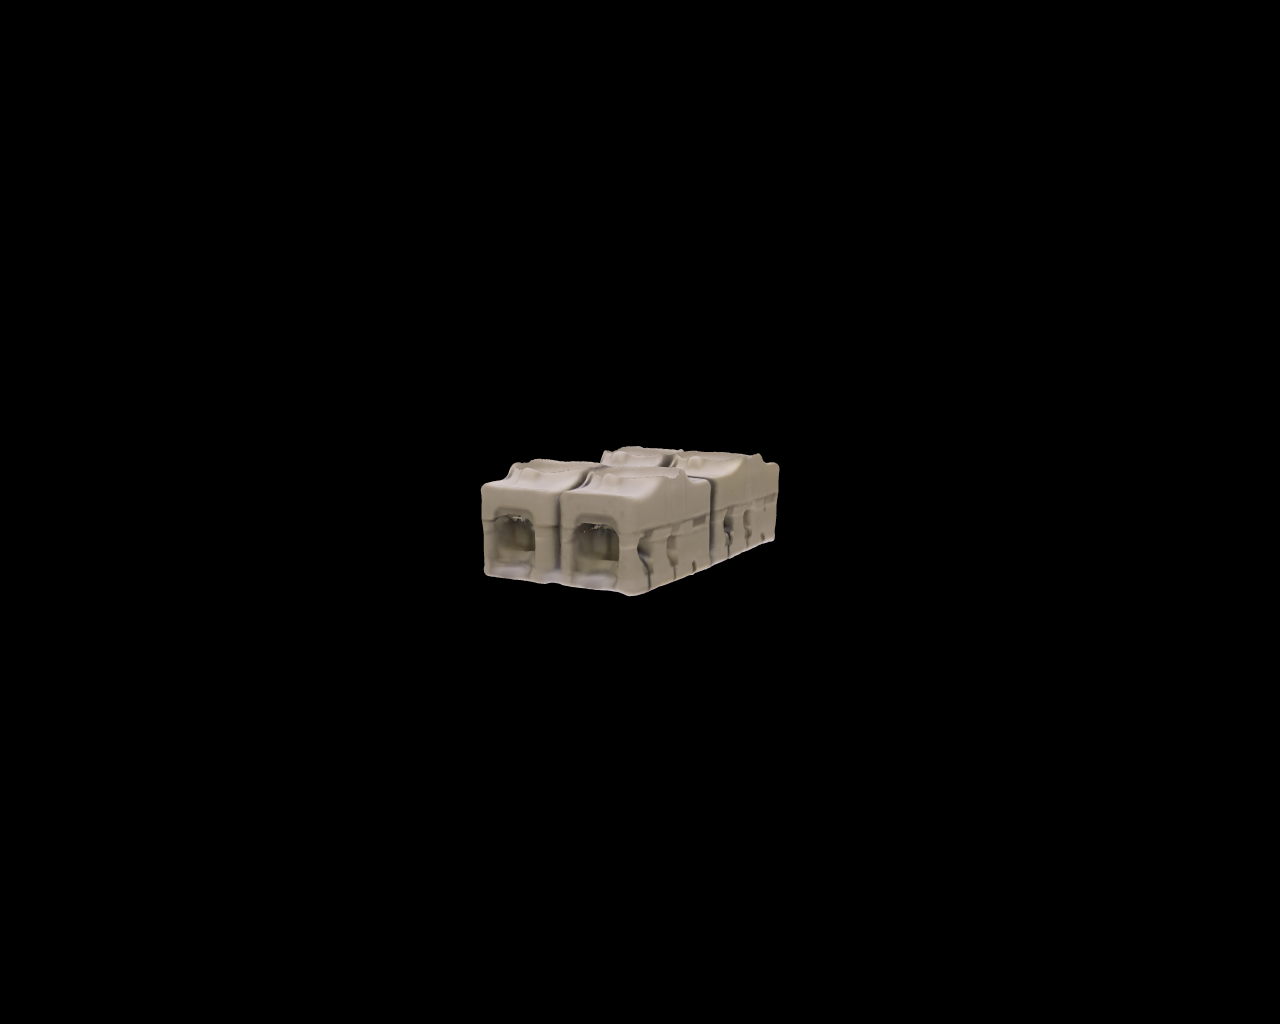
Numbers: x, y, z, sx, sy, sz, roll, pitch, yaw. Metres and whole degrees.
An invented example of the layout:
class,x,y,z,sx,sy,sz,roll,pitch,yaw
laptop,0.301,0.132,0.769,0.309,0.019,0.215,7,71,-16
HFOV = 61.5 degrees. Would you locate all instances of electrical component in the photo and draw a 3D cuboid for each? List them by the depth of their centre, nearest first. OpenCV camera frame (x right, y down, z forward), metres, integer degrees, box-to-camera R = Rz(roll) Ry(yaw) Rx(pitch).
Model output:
class,x,y,z,sx,sy,sz,roll,pitch,yaw
electrical component,0.001,-0.003,0.650,0.105,0.060,0.186,6,11,31
